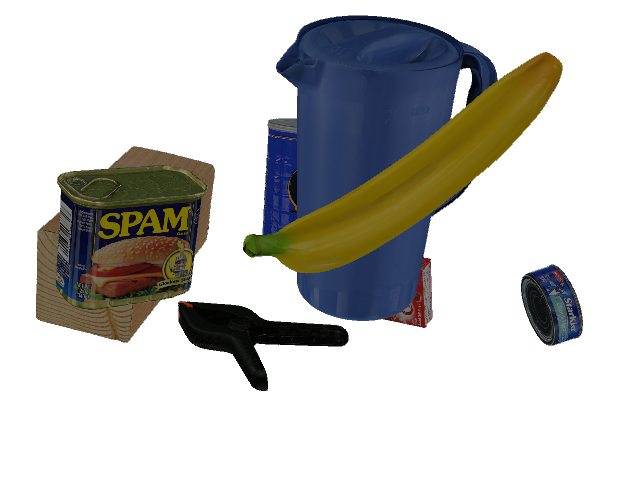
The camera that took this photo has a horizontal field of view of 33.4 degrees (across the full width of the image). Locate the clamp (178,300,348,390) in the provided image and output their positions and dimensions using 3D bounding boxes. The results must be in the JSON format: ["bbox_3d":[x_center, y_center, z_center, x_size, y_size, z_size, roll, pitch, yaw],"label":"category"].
[{"bbox_3d":[-0.094,0.115,1.258,0.210,0.036,0.164,14,23,27],"label":"clamp"}]

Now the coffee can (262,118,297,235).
[{"bbox_3d":[-0.009,-0.056,1.144,0.103,0.140,0.103,4,12,-1],"label":"coffee can"}]

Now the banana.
[{"bbox_3d":[0.051,-0.033,0.595,0.198,0.037,0.069,-34,-12,-1],"label":"banana"}]

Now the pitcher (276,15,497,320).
[{"bbox_3d":[0.050,-0.059,0.901,0.149,0.243,0.144,16,32,21],"label":"pitcher"}]

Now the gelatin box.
[{"bbox_3d":[0.101,0.061,1.339,0.073,0.089,0.030,10,31,27],"label":"gelatin box"}]

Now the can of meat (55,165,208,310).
[{"bbox_3d":[-0.136,-0.003,0.759,0.101,0.084,0.058,-7,28,-34],"label":"can of meat"}]

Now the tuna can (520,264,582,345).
[{"bbox_3d":[0.254,0.072,1.180,0.033,0.086,0.086,-18,3,-9],"label":"tuna can"}]

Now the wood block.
[{"bbox_3d":[-0.175,-0.004,0.988,0.090,0.091,0.206,14,27,8],"label":"wood block"}]
